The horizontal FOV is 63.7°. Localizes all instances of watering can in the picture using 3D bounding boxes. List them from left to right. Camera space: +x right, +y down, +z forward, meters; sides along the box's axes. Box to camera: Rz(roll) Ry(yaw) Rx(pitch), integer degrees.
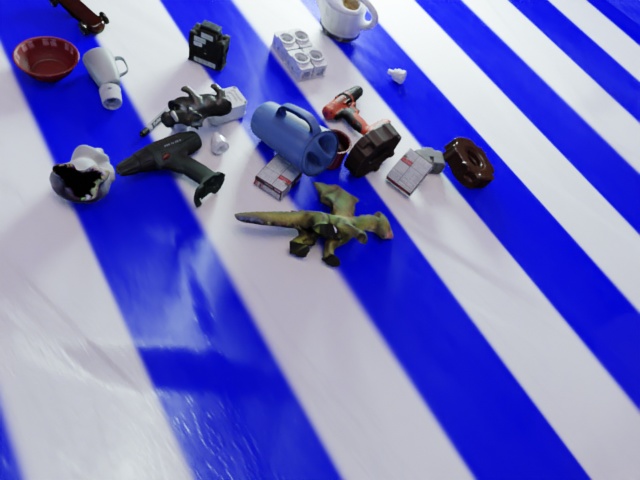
[{"bbox_3d":[0.041,-0.801,1.751,0.348,0.221,0.105,31,73,5],"label":"watering can"}]

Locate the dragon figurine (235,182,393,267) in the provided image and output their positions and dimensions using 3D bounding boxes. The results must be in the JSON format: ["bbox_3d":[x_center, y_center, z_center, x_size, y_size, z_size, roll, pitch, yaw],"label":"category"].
[{"bbox_3d":[0.004,-0.067,1.333,0.410,0.119,0.248,19,37,-6],"label":"dragon figurine"}]

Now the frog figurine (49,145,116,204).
[{"bbox_3d":[-0.560,-0.157,1.221,0.138,0.120,0.162,-14,26,-15],"label":"frog figurine"}]
